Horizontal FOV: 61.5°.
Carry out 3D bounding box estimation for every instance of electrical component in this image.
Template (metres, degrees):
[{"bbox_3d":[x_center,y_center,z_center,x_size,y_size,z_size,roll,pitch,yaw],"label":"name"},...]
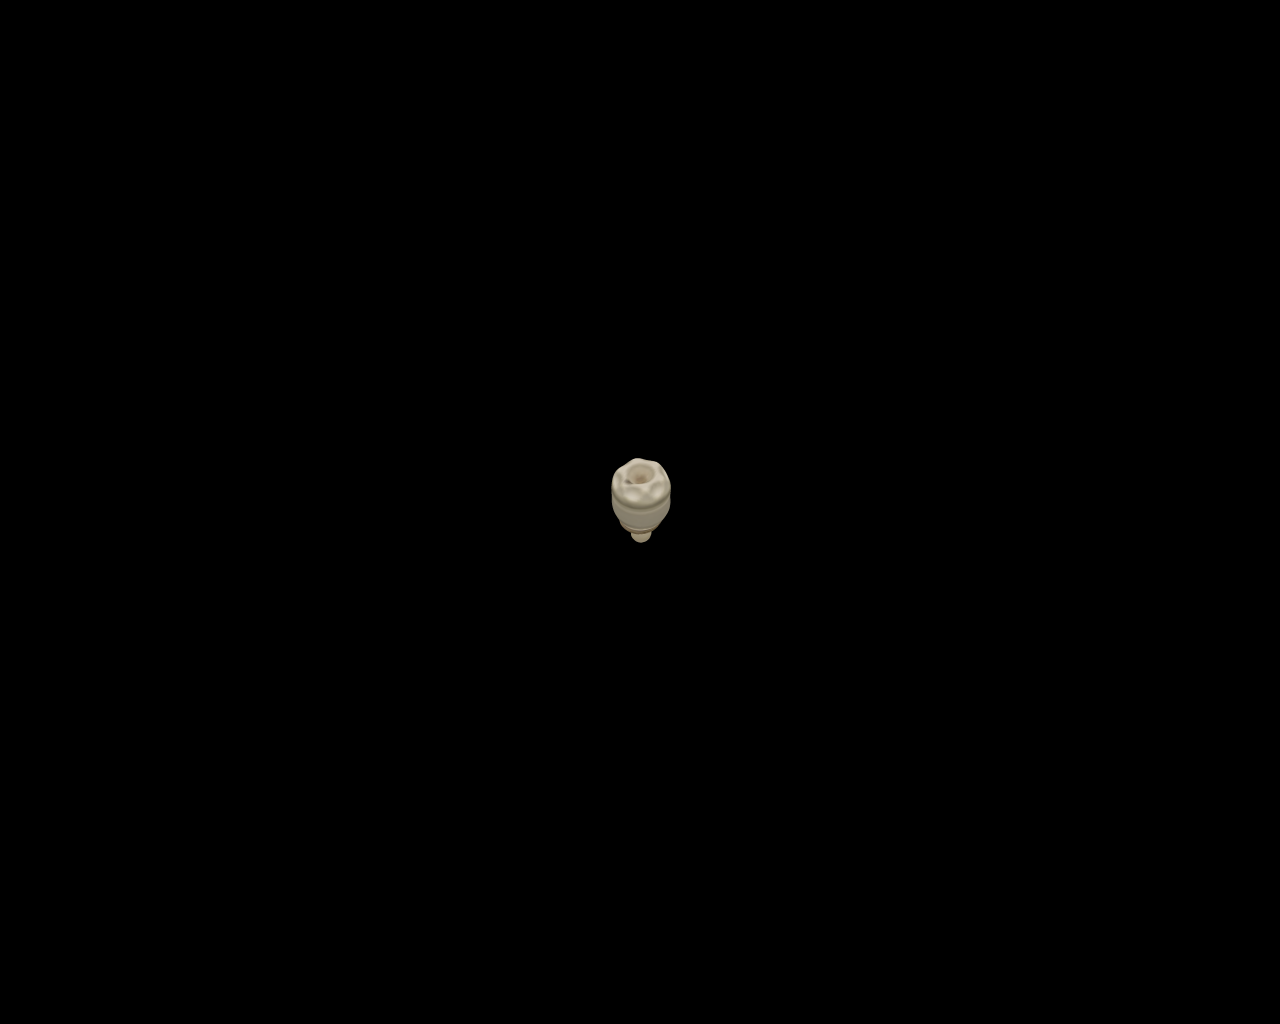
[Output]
[{"bbox_3d":[0.001,-0.003,0.650,0.035,0.035,0.061,0,-42,0],"label":"electrical component"}]
